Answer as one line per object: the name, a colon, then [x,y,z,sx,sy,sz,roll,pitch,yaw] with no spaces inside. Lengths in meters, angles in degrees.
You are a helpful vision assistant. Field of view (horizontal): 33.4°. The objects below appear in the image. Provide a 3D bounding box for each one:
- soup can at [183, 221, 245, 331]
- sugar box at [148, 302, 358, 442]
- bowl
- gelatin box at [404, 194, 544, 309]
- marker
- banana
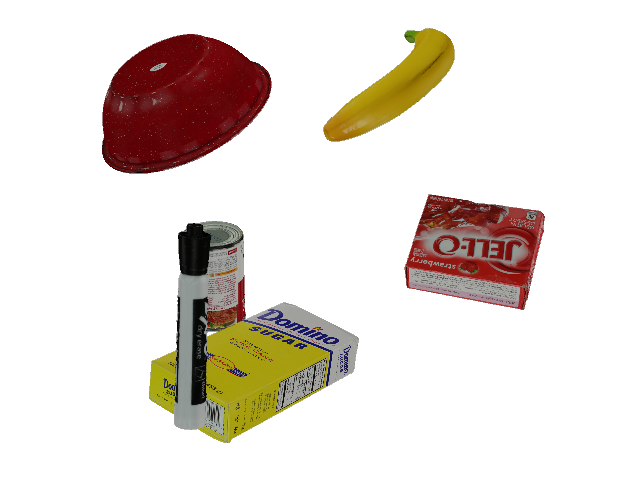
soup can: [-0.116,0.038,1.158,0.068,0.102,0.068,1,25,0]
sugar box: [-0.055,0.111,0.942,0.093,0.048,0.175,24,31,32]
bowl: [-0.126,-0.128,0.910,0.162,0.055,0.162,-17,37,13]
gelatin box: [0.113,0.007,0.780,0.089,0.073,0.030,10,-38,15]
marker: [-0.074,0.050,0.618,0.020,0.121,0.020,3,13,-1]
banana: [0.073,-0.141,0.935,0.070,0.037,0.197,-16,23,39]
